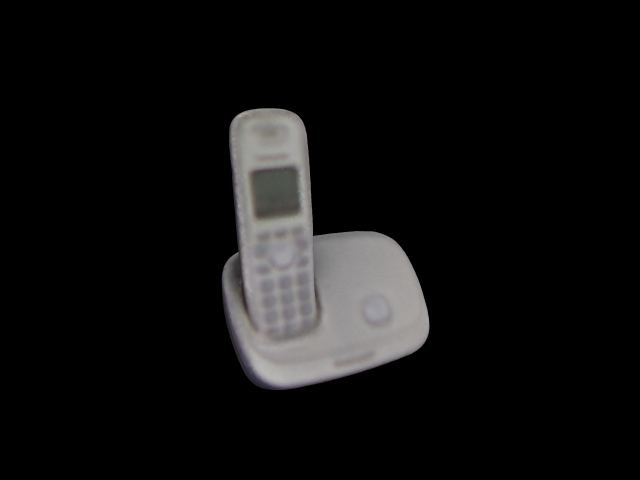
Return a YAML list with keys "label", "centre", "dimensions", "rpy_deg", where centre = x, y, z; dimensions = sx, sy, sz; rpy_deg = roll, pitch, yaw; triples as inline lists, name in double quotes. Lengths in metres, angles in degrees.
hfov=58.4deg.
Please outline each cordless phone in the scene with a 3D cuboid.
- label: "cordless phone"
  centre: [0.004, 0.001, 0.400]
  dimensions: [0.148, 0.185, 0.093]
  rpy_deg: [-10, 23, -26]
